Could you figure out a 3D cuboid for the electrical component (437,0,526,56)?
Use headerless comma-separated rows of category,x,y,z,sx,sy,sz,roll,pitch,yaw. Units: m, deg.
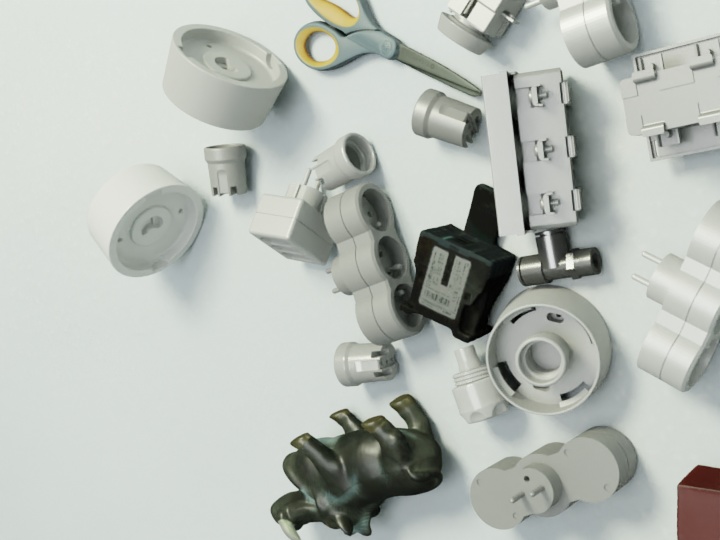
electrical component,0.093,-0.204,0.848,0.066,0.048,0.055,41,111,23

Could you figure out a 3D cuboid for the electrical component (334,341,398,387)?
electrical component,0.006,0.083,0.961,0.046,0.040,0.040,-7,93,30

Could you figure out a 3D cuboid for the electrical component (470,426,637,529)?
electrical component,0.145,0.170,0.854,0.138,0.074,0.052,-28,81,35

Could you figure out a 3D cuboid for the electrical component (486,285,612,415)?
electrical component,0.149,0.065,0.855,0.099,0.064,0.099,5,103,21

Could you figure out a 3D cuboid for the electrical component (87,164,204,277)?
electrical component,-0.216,-0.054,1.057,0.060,0.108,0.108,42,119,30

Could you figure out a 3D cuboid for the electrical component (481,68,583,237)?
electrical component,0.133,-0.091,0.825,0.063,0.079,0.121,-6,94,14

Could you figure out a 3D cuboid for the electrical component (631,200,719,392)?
electrical component,0.233,0.012,0.779,0.074,0.052,0.138,31,113,28

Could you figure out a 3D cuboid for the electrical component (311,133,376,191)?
electrical component,-0.015,-0.094,0.947,0.046,0.040,0.040,-25,83,42

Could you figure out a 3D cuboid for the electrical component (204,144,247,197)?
electrical component,-0.127,-0.095,1.026,0.040,0.040,0.046,4,105,35

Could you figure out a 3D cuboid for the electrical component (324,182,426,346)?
electrical component,0.000,0.000,0.942,0.074,0.052,0.138,-21,85,36

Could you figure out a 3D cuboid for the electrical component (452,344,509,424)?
electrical component,0.097,0.094,0.895,0.043,0.043,0.062,-24,83,36

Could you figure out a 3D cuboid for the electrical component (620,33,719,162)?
electrical component,0.247,-0.124,0.740,0.121,0.063,0.078,-9,92,36

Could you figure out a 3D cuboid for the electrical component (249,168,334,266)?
electrical component,-0.053,-0.053,0.969,0.047,0.066,0.076,10,74,34

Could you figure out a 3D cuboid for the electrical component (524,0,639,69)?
electrical component,0.152,-0.217,0.799,0.074,0.052,0.138,-15,88,37

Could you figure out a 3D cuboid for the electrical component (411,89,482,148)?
electrical component,0.071,-0.123,0.880,0.046,0.040,0.040,23,110,24

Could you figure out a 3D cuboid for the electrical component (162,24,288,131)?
electrical component,-0.126,-0.168,0.974,0.108,0.108,0.060,42,124,23
